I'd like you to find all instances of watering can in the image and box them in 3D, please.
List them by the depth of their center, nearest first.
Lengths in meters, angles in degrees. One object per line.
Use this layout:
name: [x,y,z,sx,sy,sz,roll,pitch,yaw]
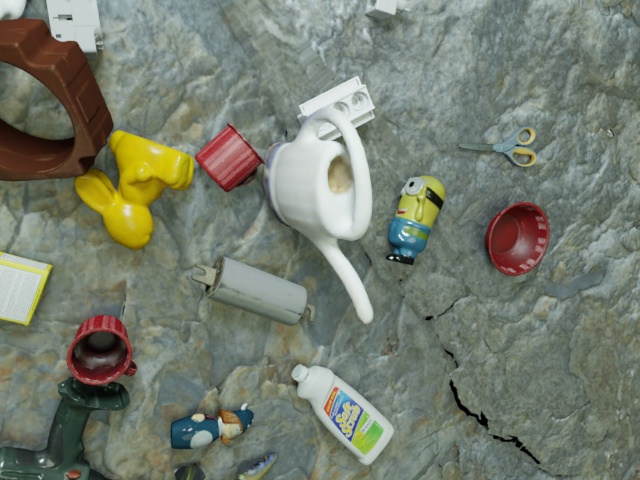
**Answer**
watering can: [0.003,-0.043,0.857,0.105,0.344,0.225,-15,16,-37]

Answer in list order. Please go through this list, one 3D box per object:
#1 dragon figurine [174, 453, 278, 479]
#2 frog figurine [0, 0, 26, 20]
dragon figurine: [-0.262,0.553,0.940,0.412,0.238,0.124,-9,33,-35]
frog figurine: [-0.466,-0.353,0.692,0.136,0.163,0.121,25,-35,-24]
